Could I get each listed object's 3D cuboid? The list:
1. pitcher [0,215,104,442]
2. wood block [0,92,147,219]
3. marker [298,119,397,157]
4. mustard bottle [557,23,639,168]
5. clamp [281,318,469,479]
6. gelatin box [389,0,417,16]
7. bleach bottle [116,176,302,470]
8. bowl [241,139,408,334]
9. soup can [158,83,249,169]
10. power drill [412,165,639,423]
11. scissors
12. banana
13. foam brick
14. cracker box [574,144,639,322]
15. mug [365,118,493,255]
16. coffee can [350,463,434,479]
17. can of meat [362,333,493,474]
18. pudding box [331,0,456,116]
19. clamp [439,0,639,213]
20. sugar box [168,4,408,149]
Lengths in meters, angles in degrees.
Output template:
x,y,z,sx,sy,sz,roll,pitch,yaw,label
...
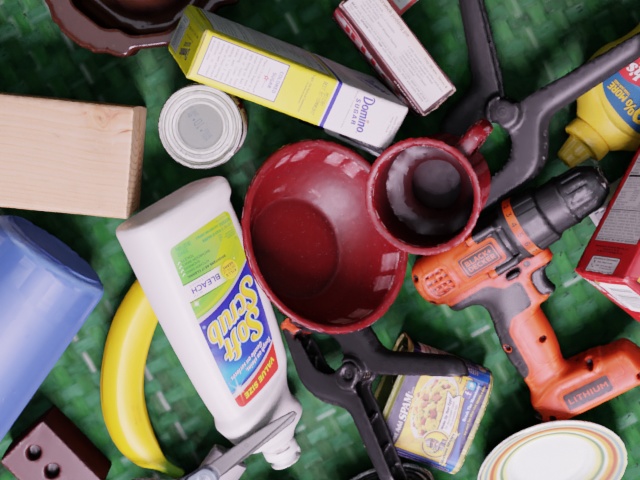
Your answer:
x,y,z,sx,sy,sz,roll,pitch,yaw,label
-0.297,0.098,0.869,0.145,0.149,0.243,38,91,0,pitcher
-0.253,-0.075,0.873,0.206,0.090,0.091,5,97,-3,wood block
0.035,-0.087,0.915,0.121,0.020,0.020,24,96,-5,marker
0.275,-0.133,0.898,0.191,0.058,0.096,-44,98,4,mustard bottle
0.041,0.106,0.886,0.172,0.039,0.120,44,103,25,clamp
0.071,-0.240,0.893,0.089,0.030,0.073,-41,96,3,gelatin box
-0.074,0.079,0.905,0.102,0.068,0.251,-34,108,-31,bleach bottle
-0.006,0.001,0.886,0.161,0.055,0.162,9,73,-31,bowl
-0.093,-0.094,0.869,0.068,0.102,0.068,0,98,-2,soup can
0.197,0.049,0.898,0.185,0.057,0.187,-33,97,25,power drill
-0.093,0.219,0.900,0.202,0.016,0.096,-22,101,11,scissors
-0.156,0.113,0.928,0.069,0.037,0.198,-3,98,-18,banana
-0.227,0.193,0.925,0.053,0.051,0.078,-43,96,3,foam brick
0.317,-0.022,0.846,0.164,0.072,0.213,34,80,-24,cracker box
0.098,-0.051,0.859,0.093,0.081,0.117,38,112,7,mug
0.072,0.278,0.908,0.103,0.103,0.140,-22,107,1,coffee can
0.094,0.143,0.927,0.084,0.057,0.102,21,97,-6,can of meat
0.058,-0.155,0.872,0.039,0.090,0.113,-40,97,2,pudding box
0.150,-0.117,0.893,0.165,0.036,0.210,34,110,15,clamp
-0.026,-0.128,0.843,0.176,0.093,0.048,20,107,-24,sugar box
